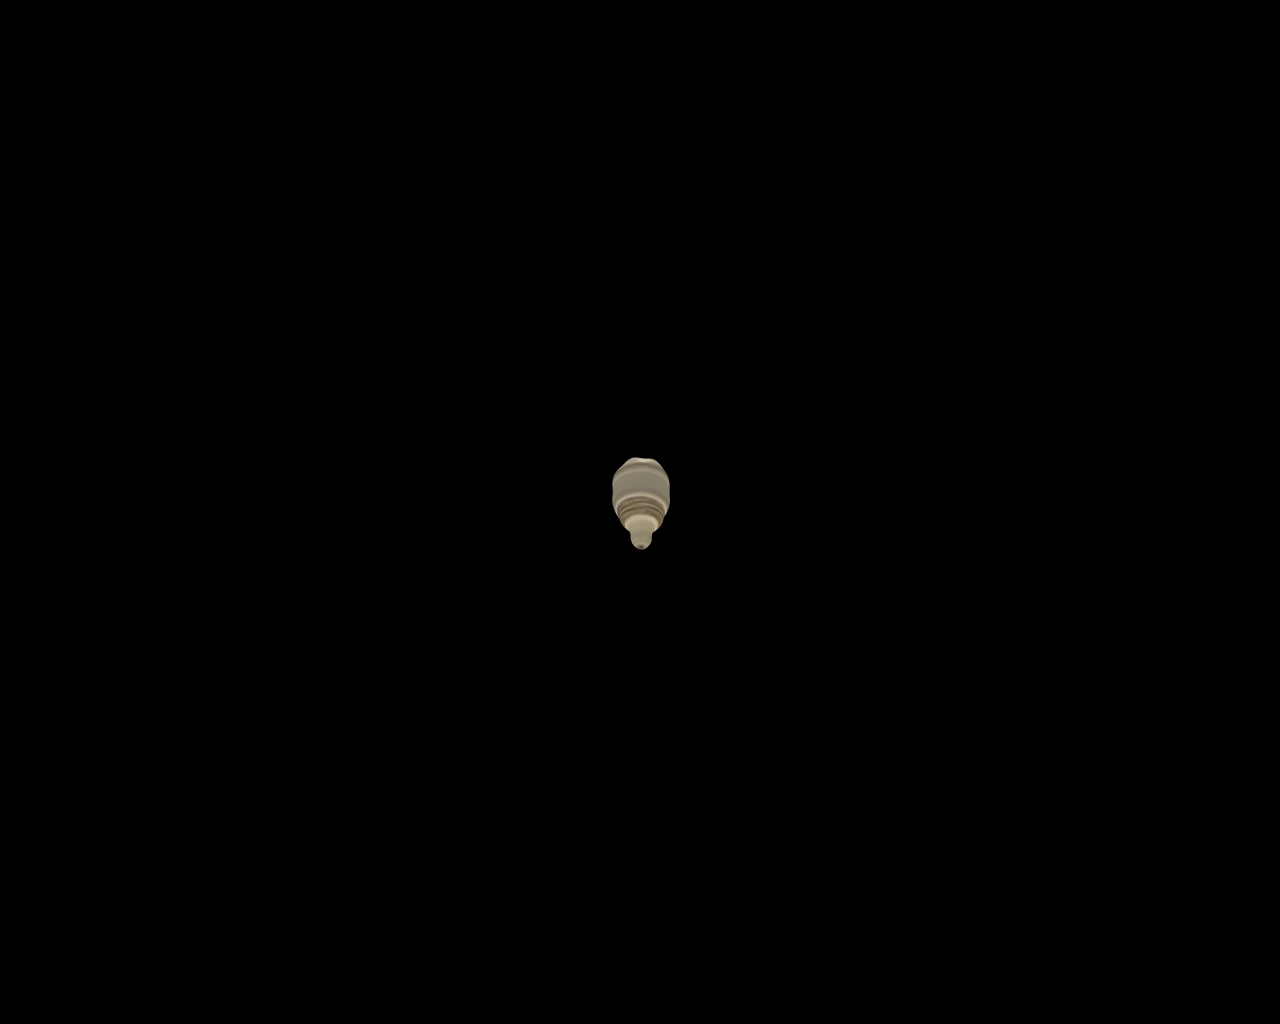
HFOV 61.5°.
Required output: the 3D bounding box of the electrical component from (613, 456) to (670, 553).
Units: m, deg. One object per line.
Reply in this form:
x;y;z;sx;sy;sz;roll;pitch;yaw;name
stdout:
0.001;-0.003;0.650;0.035;0.061;0.035;0;-39;0;electrical component
